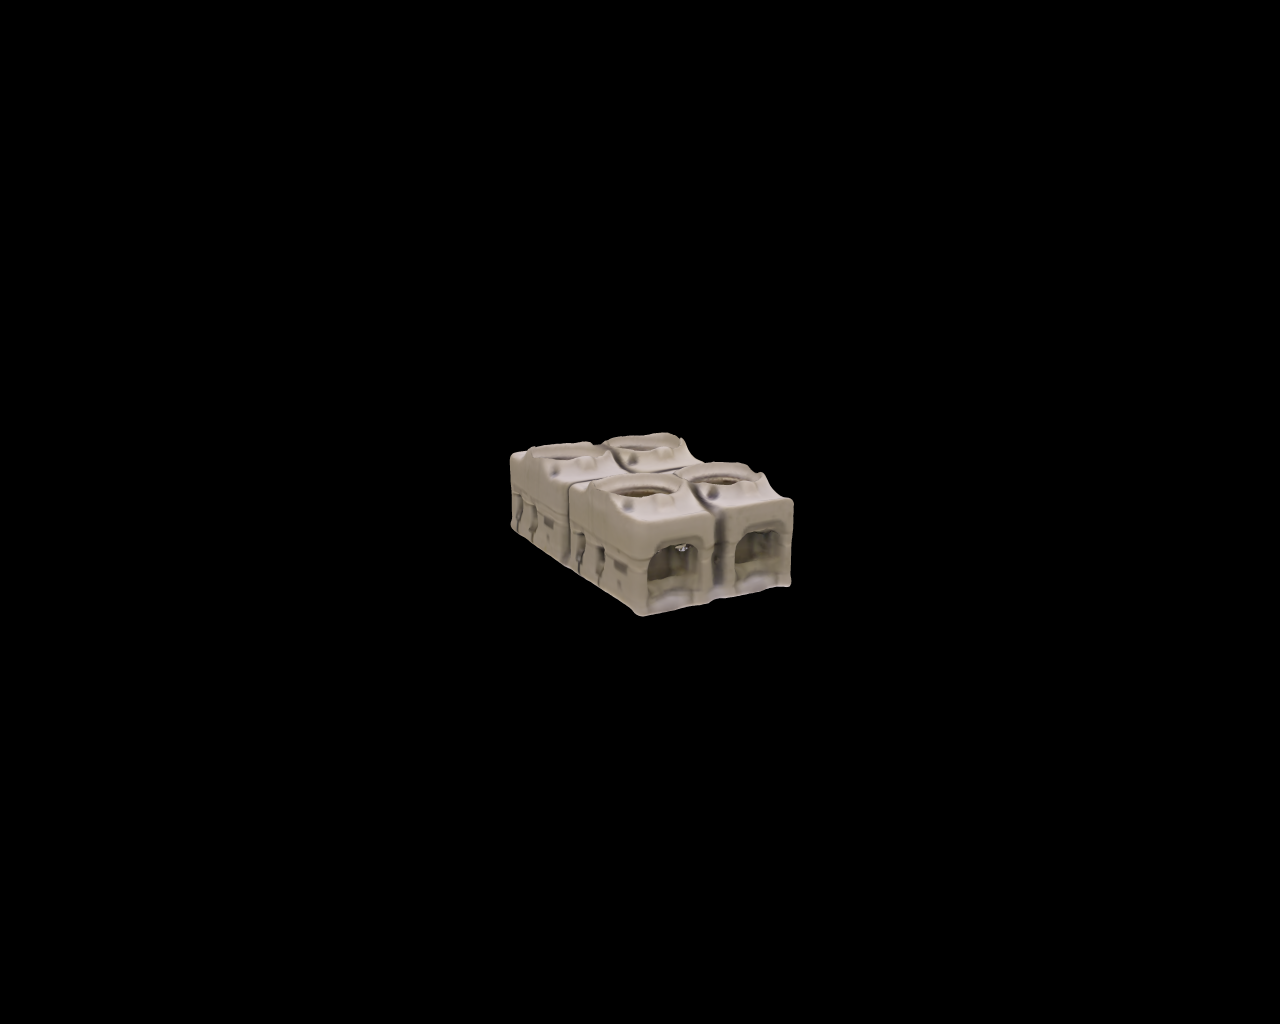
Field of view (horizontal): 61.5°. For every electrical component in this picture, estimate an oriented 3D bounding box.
[{"bbox_3d":[0.001,-0.003,0.650,0.105,0.060,0.186,-8,18,-26],"label":"electrical component"}]
